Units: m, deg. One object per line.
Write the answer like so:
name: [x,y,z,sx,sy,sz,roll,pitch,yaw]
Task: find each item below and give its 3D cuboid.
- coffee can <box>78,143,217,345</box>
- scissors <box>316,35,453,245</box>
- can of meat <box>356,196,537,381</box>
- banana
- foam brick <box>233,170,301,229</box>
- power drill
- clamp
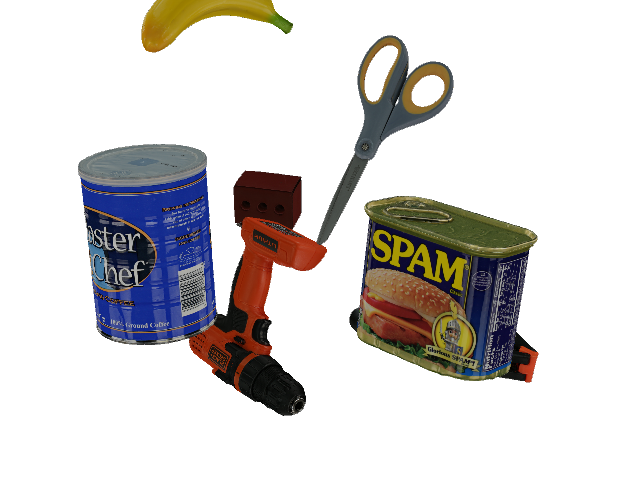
coffee can: [-0.140,0.001,0.877,0.103,0.140,0.103,-2,20,1]
scissors: [0.061,-0.086,0.955,0.096,0.202,0.016,9,-11,12]
can of meat: [0.070,0.027,0.631,0.102,0.084,0.057,20,23,39]
banana: [-0.105,-0.218,1.007,0.070,0.037,0.197,46,40,19]
foam brick: [-0.066,-0.051,1.337,0.078,0.053,0.051,6,29,12]
power drill: [-0.060,0.081,1.183,0.185,0.188,0.057,28,11,41]
clamp: [0.125,0.082,0.994,0.172,0.039,0.120,21,31,22]
